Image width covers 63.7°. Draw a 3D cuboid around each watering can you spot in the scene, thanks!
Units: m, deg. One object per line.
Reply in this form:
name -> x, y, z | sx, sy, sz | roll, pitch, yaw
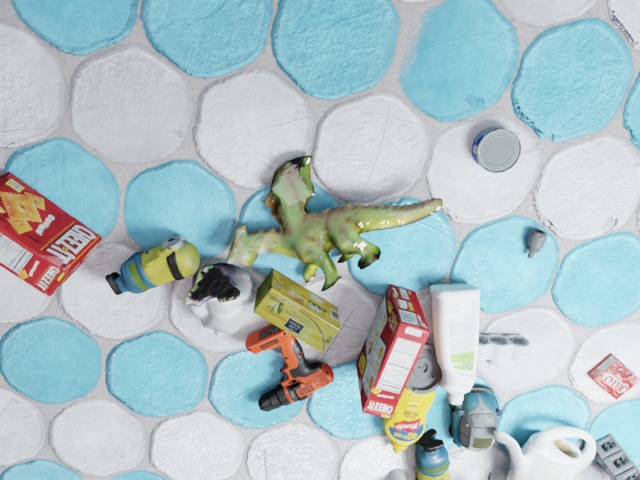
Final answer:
watering can -> 0.494, 0.520, 1.194 | 0.346, 0.106, 0.221 | 13, 109, -24

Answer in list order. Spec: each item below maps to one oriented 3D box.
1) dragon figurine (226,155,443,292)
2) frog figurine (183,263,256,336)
dragon figurine -> 0.003, -0.050, 0.992 | 0.408, 0.123, 0.241 | -34, 100, 8
frog figurine -> -0.195, 0.123, 1.056 | 0.137, 0.125, 0.156 | -22, 146, -3
